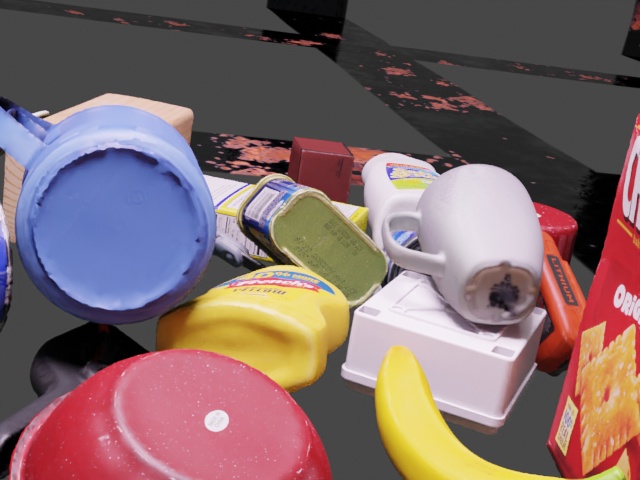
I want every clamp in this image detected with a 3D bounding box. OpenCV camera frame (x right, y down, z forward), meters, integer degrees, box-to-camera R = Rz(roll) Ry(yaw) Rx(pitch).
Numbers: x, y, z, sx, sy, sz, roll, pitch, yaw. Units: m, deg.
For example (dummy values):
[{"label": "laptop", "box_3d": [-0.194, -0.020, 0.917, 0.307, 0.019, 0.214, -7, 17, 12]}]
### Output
[{"label": "clamp", "box_3d": [-0.110, 0.092, 0.585, 0.120, 0.039, 0.171, 21, 17, -10]}]

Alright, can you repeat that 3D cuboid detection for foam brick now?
[{"label": "foam brick", "box_3d": [-0.002, -0.052, 1.007, 0.053, 0.078, 0.051, 6, 17, -13]}]

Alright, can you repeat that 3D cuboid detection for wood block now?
[{"label": "wood block", "box_3d": [-0.186, -0.062, 0.925, 0.090, 0.091, 0.206, 12, 18, 7]}]

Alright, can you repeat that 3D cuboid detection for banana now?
[{"label": "banana", "box_3d": [0.076, 0.115, 0.576, 0.069, 0.037, 0.198, -35, 30, -17]}]

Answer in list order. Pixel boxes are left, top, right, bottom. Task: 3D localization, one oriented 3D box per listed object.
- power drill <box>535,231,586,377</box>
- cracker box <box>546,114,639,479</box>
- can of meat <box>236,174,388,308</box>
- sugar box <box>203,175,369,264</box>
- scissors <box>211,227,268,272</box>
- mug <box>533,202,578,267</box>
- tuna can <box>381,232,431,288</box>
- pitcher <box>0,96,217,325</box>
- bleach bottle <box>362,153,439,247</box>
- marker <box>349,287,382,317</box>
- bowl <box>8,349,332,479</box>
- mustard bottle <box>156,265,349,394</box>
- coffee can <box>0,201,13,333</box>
[{"label": "power drill", "box_3d": [0.231, 0.026, 0.800, 0.187, 0.057, 0.184, -3, 57, -19]}, {"label": "cracker box", "box_3d": [0.187, 0.057, 0.548, 0.072, 0.214, 0.164, 8, 18, -4]}, {"label": "can of meat", "box_3d": [-0.005, 0.001, 0.798, 0.102, 0.057, 0.084, 43, -6, -20]}, {"label": "sugar box", "box_3d": [-0.054, -0.016, 0.926, 0.176, 0.048, 0.093, 10, 18, 14]}, {"label": "scissors", "box_3d": [-0.078, 0.015, 0.841, 0.202, 0.096, 0.016, 40, 56, 3]}, {"label": "mug", "box_3d": [0.159, 0.018, 0.868, 0.093, 0.081, 0.117, 17, 19, 22]}, {"label": "tuna can", "box_3d": [0.088, 0.025, 0.806, 0.086, 0.086, 0.034, 6, 20, -9]}, {"label": "pitcher", "box_3d": [-0.139, -0.026, 0.680, 0.149, 0.145, 0.243, -7, 8, -10]}, {"label": "bleach bottle", "box_3d": [0.082, -0.042, 1.048, 0.102, 0.068, 0.251, 6, 16, -10]}, {"label": "marker", "box_3d": [0.052, 0.037, 0.859, 0.020, 0.020, 0.121, 16, 19, 18]}, {"label": "bowl", "box_3d": [-0.056, 0.100, 0.489, 0.162, 0.055, 0.162, 17, 30, -10]}, {"label": "mustard bottle", "box_3d": [-0.031, 0.052, 0.683, 0.096, 0.058, 0.191, 2, 6, 10]}, {"label": "coffee can", "box_3d": [-0.267, 0.016, 0.630, 0.140, 0.103, 0.103, -4, 22, -36]}]
